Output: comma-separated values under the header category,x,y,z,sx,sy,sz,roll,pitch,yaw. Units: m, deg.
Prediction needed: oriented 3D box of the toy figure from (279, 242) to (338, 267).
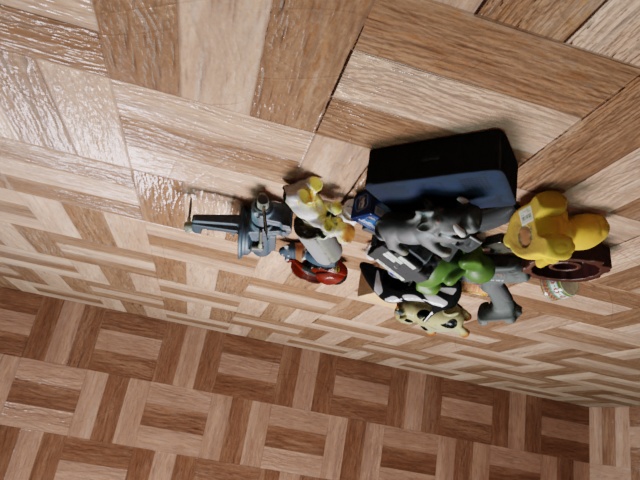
category,x,y,z,sx,sy,sz,roll,pitch,yaw
toy figure,-0.030,0.036,1.396,0.155,0.064,0.058,12,-161,10

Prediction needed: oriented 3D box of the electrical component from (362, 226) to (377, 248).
category,x,y,z,sx,sy,sz,roll,pitch,yaw
electrical component,0.151,0.004,1.237,0.119,0.048,0.075,21,157,-31

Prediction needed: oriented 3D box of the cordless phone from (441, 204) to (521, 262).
category,x,y,z,sx,sy,sz,roll,pitch,yaw
cordless phone,0.286,-0.039,1.040,0.146,0.089,0.184,27,143,-35

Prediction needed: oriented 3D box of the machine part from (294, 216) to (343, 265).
category,x,y,z,sx,sy,sz,roll,pitch,yaw
machine part,-0.003,-0.004,1.246,0.079,0.079,0.243,3,159,18

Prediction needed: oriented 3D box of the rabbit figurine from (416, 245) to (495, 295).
category,x,y,z,sx,sy,sz,roll,pitch,yaw
rabbit figurine,0.309,0.045,1.195,0.170,0.121,0.159,6,149,2

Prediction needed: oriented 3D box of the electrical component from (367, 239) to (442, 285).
category,x,y,z,sx,sy,sz,roll,pitch,yaw
electrical component,0.167,0.030,1.047,0.115,0.058,0.134,36,164,-4

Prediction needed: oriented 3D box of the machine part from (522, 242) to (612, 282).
category,x,y,z,sx,sy,sz,roll,pitch,yaw
machine part,0.523,0.042,1.147,0.179,0.056,0.179,8,161,3

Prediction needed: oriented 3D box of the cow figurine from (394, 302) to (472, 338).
category,x,y,z,sx,sy,sz,roll,pitch,yaw
cow figurine,0.279,0.193,1.393,0.195,0.085,0.127,-3,142,40

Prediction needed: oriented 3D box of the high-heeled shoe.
category,x,y,z,sx,sy,sz,roll,pitch,yaw
high-heeled shoe,0.217,0.093,1.306,0.249,0.145,0.086,38,-152,15

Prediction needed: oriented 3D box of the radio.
category,x,y,z,sx,sy,sz,roll,pitch,yaw
radio,0.203,-0.103,0.887,0.230,0.073,0.131,-2,158,35

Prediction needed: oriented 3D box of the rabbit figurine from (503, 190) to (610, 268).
category,x,y,z,sx,sy,sz,roll,pitch,yaw
rabbit figurine,0.439,-0.005,0.982,0.173,0.122,0.162,-6,156,-14

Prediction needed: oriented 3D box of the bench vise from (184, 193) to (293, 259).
category,x,y,z,sx,sy,sz,roll,pitch,yaw
bench vise,-0.183,-0.032,1.197,0.241,0.129,0.223,4,162,-4

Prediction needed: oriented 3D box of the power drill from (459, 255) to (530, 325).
category,x,y,z,sx,sy,sz,roll,pitch,yaw
power drill,0.399,0.114,1.314,0.232,0.086,0.207,-8,124,27

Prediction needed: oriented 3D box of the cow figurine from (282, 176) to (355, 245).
category,x,y,z,sx,sy,sz,roll,pitch,yaw
cow figurine,-0.005,-0.051,1.082,0.098,0.068,0.167,0,138,52

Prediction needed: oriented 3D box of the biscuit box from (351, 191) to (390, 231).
category,x,y,z,sx,sy,sz,roll,pitch,yaw
biscuit box,0.154,-0.037,1.101,0.202,0.059,0.063,26,156,-35

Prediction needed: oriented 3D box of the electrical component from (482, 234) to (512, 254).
category,x,y,z,sx,sy,sz,roll,pitch,yaw
electrical component,0.397,0.009,1.167,0.063,0.021,0.094,20,157,-27

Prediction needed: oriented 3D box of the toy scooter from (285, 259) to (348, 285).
category,x,y,z,sx,sy,sz,roll,pitch,yaw
toy scooter,-0.021,0.074,1.476,0.184,0.075,0.135,1,157,36

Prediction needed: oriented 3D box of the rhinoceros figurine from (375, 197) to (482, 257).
category,x,y,z,sx,sy,sz,roll,pitch,yaw
rhinoceros figurine,0.184,-0.027,0.907,0.190,0.073,0.112,-4,147,42
